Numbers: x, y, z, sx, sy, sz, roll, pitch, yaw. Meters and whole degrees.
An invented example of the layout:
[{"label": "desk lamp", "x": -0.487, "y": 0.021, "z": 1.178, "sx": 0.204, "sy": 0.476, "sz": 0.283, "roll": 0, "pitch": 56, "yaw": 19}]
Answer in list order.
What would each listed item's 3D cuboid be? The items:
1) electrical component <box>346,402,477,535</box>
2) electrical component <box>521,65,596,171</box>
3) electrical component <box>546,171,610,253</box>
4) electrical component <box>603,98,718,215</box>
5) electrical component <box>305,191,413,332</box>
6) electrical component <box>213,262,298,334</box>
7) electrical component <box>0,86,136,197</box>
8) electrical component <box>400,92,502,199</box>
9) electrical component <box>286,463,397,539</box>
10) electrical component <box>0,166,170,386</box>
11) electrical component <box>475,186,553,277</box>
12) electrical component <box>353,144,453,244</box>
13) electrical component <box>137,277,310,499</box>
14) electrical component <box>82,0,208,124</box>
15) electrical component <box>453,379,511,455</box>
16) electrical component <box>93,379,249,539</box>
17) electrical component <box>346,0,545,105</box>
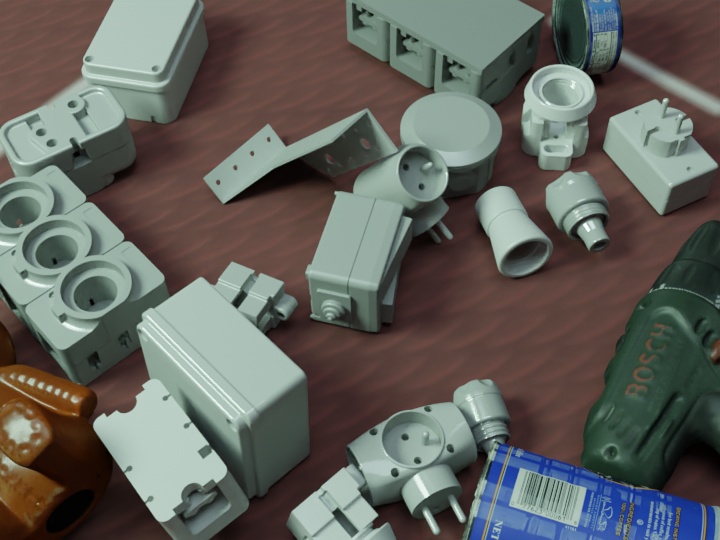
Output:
[{"label": "electrical component", "x": 0.041, "y": 0.135, "z": 0.703, "sx": 0.077, "sy": 0.044, "sz": 0.079, "roll": -21, "pitch": 56, "yaw": -14}, {"label": "electrical component", "x": 0.162, "y": -0.130, "z": 0.882, "sx": 0.058, "sy": 0.057, "sz": 0.078, "roll": 3, "pitch": 54, "yaw": 4}, {"label": "electrical component", "x": 0.172, "y": -0.042, "z": 0.828, "sx": 0.043, "sy": 0.043, "sz": 0.062, "roll": -15, "pitch": 57, "yaw": -9}, {"label": "electrical component", "x": 0.240, "y": -0.102, "z": 0.849, "sx": 0.047, "sy": 0.075, "sz": 0.083, "roll": -23, "pitch": 57, "yaw": -15}, {"label": "electrical component", "x": 0.000, "y": 0.000, "z": 0.790, "sx": 0.061, "sy": 0.061, "sz": 0.096, "roll": 12, "pitch": 56, "yaw": 10}, {"label": "electrical component", "x": -0.087, "y": 0.032, "z": 0.780, "sx": 0.066, "sy": 0.048, "sz": 0.055, "roll": 21, "pitch": 50, "yaw": 15}, {"label": "electrical component", "x": -0.233, "y": -0.098, "z": 0.867, "sx": 0.095, "sy": 0.059, "sz": 0.053, "roll": -28, "pitch": 58, "yaw": -17}, {"label": "electrical component", "x": 0.072, "y": -0.100, "z": 0.867, "sx": 0.080, "sy": 0.051, "sz": 0.080, "roll": -1, "pitch": 54, "yaw": 1}, {"label": "electrical component", "x": -0.011, "y": 0.163, "z": 0.676, "sx": 0.066, "sy": 0.048, "sz": 0.055, "roll": -37, "pitch": 75, "yaw": -24}, {"label": "electrical component", "x": -0.219, "y": 0.000, "z": 0.795, "sx": 0.089, "sy": 0.061, "sz": 0.150, "roll": -37, "pitch": 61, "yaw": -22}, {"label": "electrical component", "x": 0.114, "y": -0.032, "z": 0.824, "sx": 0.044, "sy": 0.044, "sz": 0.065, "roll": -15, "pitch": 50, "yaw": -9}, {"label": "electrical component", "x": 0.042, "y": -0.052, "z": 0.824, "sx": 0.044, "sy": 0.077, "sz": 0.079, "roll": -44, "pitch": 101, "yaw": -24}, {"label": "electrical component", "x": -0.087, "y": 0.079, "z": 0.707, "sx": 0.056, "sy": 0.108, "sz": 0.109, "roll": -37, "pitch": 61, "yaw": -25}, {"label": "electrical component", "x": -0.185, "y": -0.190, "z": 0.934, "sx": 0.078, "sy": 0.057, "sz": 0.113, "roll": 10, "pitch": 55, "yaw": 8}, {"label": "electrical component", "x": 0.086, "y": 0.106, "z": 0.728, "sx": 0.035, "sy": 0.035, "sz": 0.061, "roll": -13, "pitch": 58, "yaw": -8}, {"label": "electrical component", "x": -0.115, "y": 0.122, "z": 0.665, "sx": 0.050, "sy": 0.055, "sz": 0.089, "roll": -37, "pitch": 54, "yaw": -14}, {"label": "electrical component", "x": 0.071, "y": -0.208, "z": 0.937, "sx": 0.150, "sy": 0.061, "sz": 0.089, "roll": 35, "pitch": 62, "yaw": 23}]
